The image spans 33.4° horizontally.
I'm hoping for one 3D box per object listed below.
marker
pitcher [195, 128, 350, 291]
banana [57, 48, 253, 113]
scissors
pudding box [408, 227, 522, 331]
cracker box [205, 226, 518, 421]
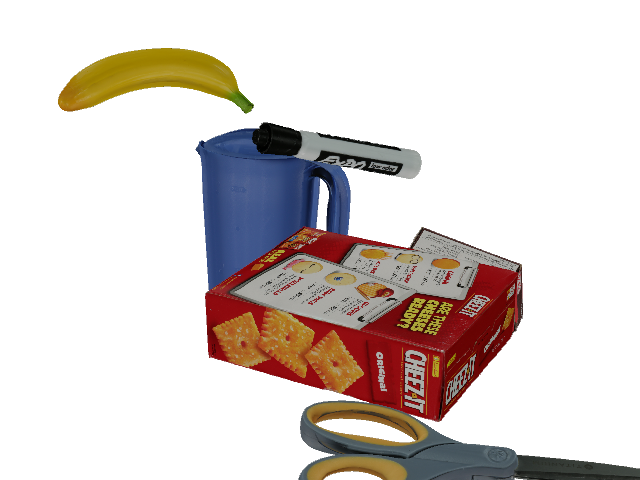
[{"bbox_3d":[0.011,-0.055,0.660,0.120,0.020,0.020,7,-4,-35],"label":"marker"},{"bbox_3d":[-0.056,0.006,1.159,0.144,0.243,0.149,-4,20,-14],"label":"pitcher"},{"bbox_3d":[-0.160,-0.156,1.029,0.197,0.070,0.037,-5,-39,-28],"label":"banana"},{"bbox_3d":[0.076,0.122,0.536,0.202,0.016,0.096,11,28,21],"label":"scissors"},{"bbox_3d":[0.146,0.043,1.070,0.114,0.039,0.090,20,-31,25],"label":"pudding box"},{"bbox_3d":[0.036,0.064,0.896,0.214,0.072,0.163,13,26,27],"label":"cracker box"}]
